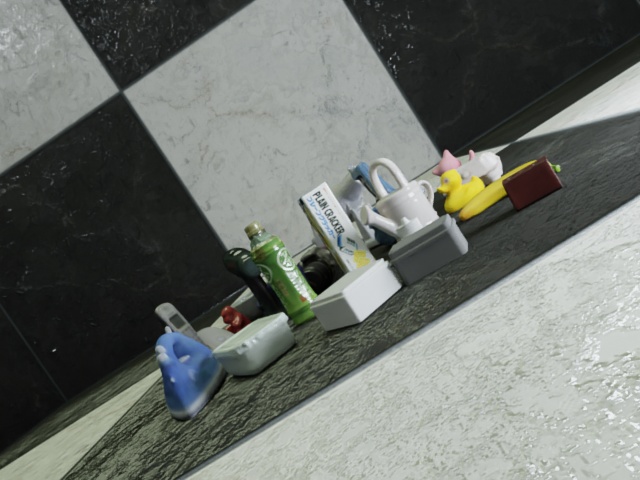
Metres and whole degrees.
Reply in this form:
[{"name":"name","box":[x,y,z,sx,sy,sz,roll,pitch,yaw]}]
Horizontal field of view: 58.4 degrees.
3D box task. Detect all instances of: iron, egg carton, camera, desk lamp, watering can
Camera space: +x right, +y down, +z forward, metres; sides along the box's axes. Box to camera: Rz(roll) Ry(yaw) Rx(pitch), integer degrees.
[{"name":"iron","box":[-0.260,0.233,1.057,0.119,0.141,0.258,-33,3,-7]},{"name":"egg carton","box":[0.366,-0.152,1.383,0.150,0.069,0.107,-31,4,28]},{"name":"camera","box":[-0.021,0.082,1.371,0.143,0.101,0.137,-32,3,20]},{"name":"desk lamp","box":[0.116,-0.087,1.567,0.118,0.213,0.203,-35,4,-34]},{"name":"watering can","box":[0.159,-0.079,1.177,0.100,0.194,0.173,-30,5,43]}]

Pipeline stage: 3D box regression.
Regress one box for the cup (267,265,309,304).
[{"name":"cup","box":[-0.064,0.119,1.281,0.092,0.095,0.117,-35,4,-28]}]

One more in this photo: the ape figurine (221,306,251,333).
[{"name":"ape figurine","box":[-0.217,0.210,1.449,0.076,0.092,0.077,-34,4,-20]}]

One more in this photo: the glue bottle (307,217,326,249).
[{"name":"glue bottle","box":[0.014,0.005,1.533,0.078,0.173,0.037,-32,4,11]}]

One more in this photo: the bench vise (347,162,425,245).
[{"name":"bench vise","box":[0.164,-0.108,1.342,0.207,0.220,0.122,-30,4,39]}]

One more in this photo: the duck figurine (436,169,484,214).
[{"name":"duck figurine","box":[0.312,-0.121,1.296,0.104,0.086,0.077,-33,3,-6]}]

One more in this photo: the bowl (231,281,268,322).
[{"name":"bowl","box":[-0.181,0.184,1.641,0.167,0.075,0.167,-33,3,2]}]

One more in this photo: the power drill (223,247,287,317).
[{"name":"power drill","box":[-0.162,0.107,1.400,0.076,0.208,0.229,-34,4,-19]}]

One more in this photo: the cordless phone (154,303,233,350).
[{"name":"cordless phone","box":[-0.281,0.206,1.294,0.094,0.185,0.148,-31,4,24]}]

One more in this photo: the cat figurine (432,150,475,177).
[{"name":"cat figurine","box":[0.370,-0.192,1.529,0.127,0.118,0.067,-30,5,45]}]

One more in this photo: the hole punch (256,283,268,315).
[{"name":"hole punch","box":[-0.127,0.147,1.520,0.101,0.091,0.108,-34,3,-18]}]
